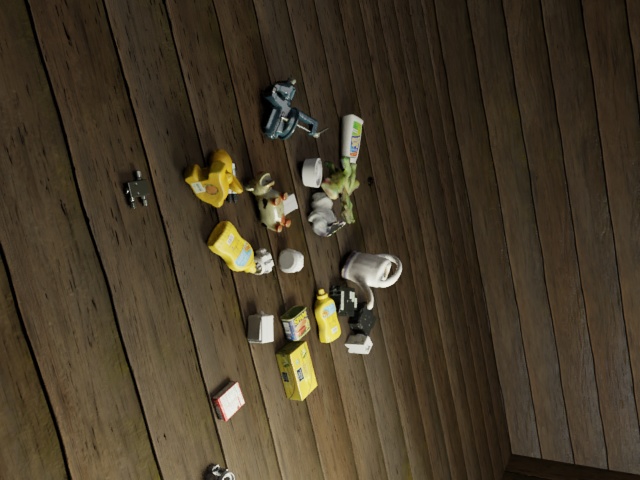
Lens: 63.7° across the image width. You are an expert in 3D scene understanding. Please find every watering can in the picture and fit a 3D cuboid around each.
[{"bbox_3d":[0.183,0.139,2.010,0.354,0.225,0.102,-44,139,-49],"label":"watering can"}]

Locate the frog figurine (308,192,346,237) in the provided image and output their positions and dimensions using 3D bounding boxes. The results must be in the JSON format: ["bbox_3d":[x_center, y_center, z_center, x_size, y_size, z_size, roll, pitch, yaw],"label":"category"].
[{"bbox_3d":[0.006,-0.097,1.923,0.139,0.120,0.161,-19,65,-46],"label":"frog figurine"}]

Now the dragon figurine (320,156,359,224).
[{"bbox_3d":[0.097,-0.177,1.989,0.406,0.122,0.246,31,54,-62],"label":"dragon figurine"}]
